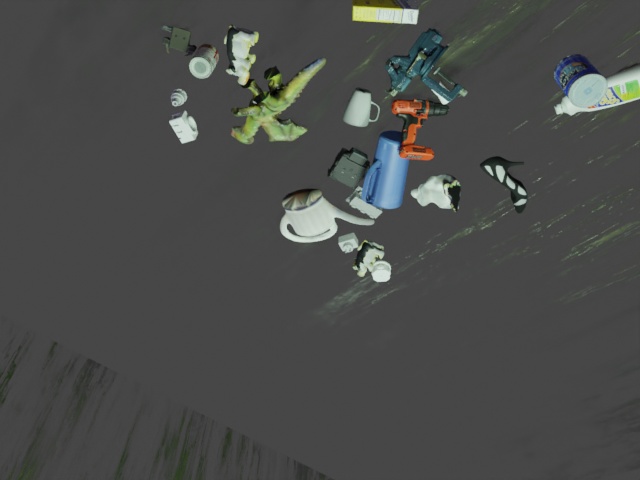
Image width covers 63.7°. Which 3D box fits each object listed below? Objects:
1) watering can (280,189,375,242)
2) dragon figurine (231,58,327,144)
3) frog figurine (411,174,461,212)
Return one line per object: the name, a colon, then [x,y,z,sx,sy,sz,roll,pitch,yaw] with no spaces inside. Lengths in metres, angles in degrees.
watering can: [0.006,-0.094,1.869,0.346,0.106,0.220,-14,128,15]
dragon figurine: [-0.123,-0.410,1.632,0.408,0.125,0.238,-16,146,19]
frog figurine: [0.408,-0.167,1.807,0.159,0.124,0.135,7,154,48]
